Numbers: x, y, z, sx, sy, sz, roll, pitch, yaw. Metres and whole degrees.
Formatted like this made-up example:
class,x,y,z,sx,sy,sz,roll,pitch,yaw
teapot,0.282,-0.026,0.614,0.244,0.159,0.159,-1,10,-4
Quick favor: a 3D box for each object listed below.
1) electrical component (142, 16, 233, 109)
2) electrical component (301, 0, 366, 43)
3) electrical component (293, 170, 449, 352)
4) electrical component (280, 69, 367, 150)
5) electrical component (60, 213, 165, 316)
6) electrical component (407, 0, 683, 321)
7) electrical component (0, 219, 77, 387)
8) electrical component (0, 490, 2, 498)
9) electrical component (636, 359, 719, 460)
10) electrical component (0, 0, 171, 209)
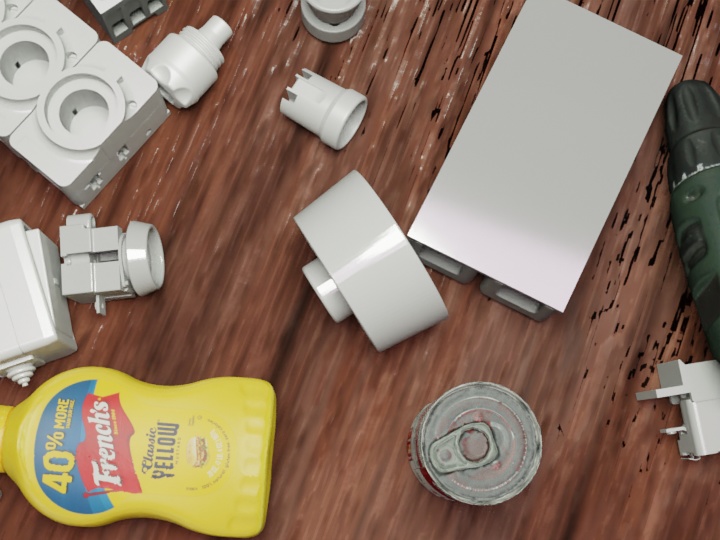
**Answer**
class,x,y,z,sx,sy,sz,roll,pitch,yaw
electrical component,-0.111,-0.141,0.714,0.043,0.043,0.062,39,79,5
electrical component,-0.018,-0.182,0.719,0.045,0.055,0.045,0,79,-2
electrical component,0.000,0.000,0.661,0.060,0.108,0.108,-33,82,-2
electrical component,-0.024,-0.108,0.714,0.046,0.040,0.040,31,79,10
electrical component,-0.157,-0.005,0.685,0.055,0.048,0.066,-6,79,4
electrical component,0.116,-0.073,0.701,0.105,0.060,0.186,27,79,3
electrical component,-0.212,0.024,0.668,0.061,0.061,0.096,-19,80,-6
electrical component,-0.274,0.140,0.652,0.077,0.043,0.079,39,80,6
electrical component,0.223,0.086,0.684,0.081,0.042,0.063,-9,82,-4
electrical component,-0.212,-0.125,0.697,0.150,0.061,0.089,39,80,5
